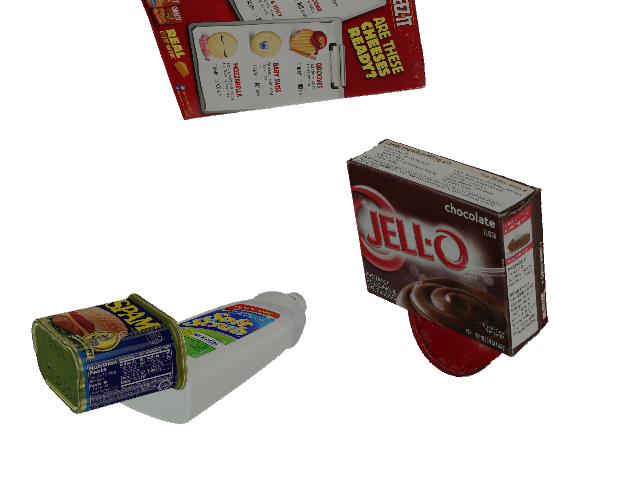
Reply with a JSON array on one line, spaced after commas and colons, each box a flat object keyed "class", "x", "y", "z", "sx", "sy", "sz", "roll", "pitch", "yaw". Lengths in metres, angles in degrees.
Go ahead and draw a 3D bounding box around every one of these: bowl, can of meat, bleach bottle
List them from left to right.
[{"class": "can of meat", "x": -0.160, "y": 0.084, "z": 0.802, "sx": 0.083, "sy": 0.057, "sz": 0.102, "roll": -12, "pitch": 21, "yaw": -31}, {"class": "bleach bottle", "x": -0.098, "y": 0.104, "z": 1.101, "sx": 0.103, "sy": 0.068, "sz": 0.250, "roll": 15, "pitch": 23, "yaw": 27}, {"class": "bowl", "x": 0.169, "y": 0.067, "z": 1.153, "sx": 0.161, "sy": 0.162, "sz": 0.055, "roll": 0, "pitch": -5, "yaw": -40}]

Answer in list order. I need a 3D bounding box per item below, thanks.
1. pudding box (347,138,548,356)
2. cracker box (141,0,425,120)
[{"class": "pudding box", "x": 0.069, "y": 0.001, "z": 0.587, "sx": 0.114, "sy": 0.090, "sz": 0.039, "roll": 21, "pitch": 44, "yaw": 41}, {"class": "cracker box", "x": -0.030, "y": -0.194, "z": 0.877, "sx": 0.214, "sy": 0.072, "sz": 0.164, "roll": -7, "pitch": -45, "yaw": 8}]
